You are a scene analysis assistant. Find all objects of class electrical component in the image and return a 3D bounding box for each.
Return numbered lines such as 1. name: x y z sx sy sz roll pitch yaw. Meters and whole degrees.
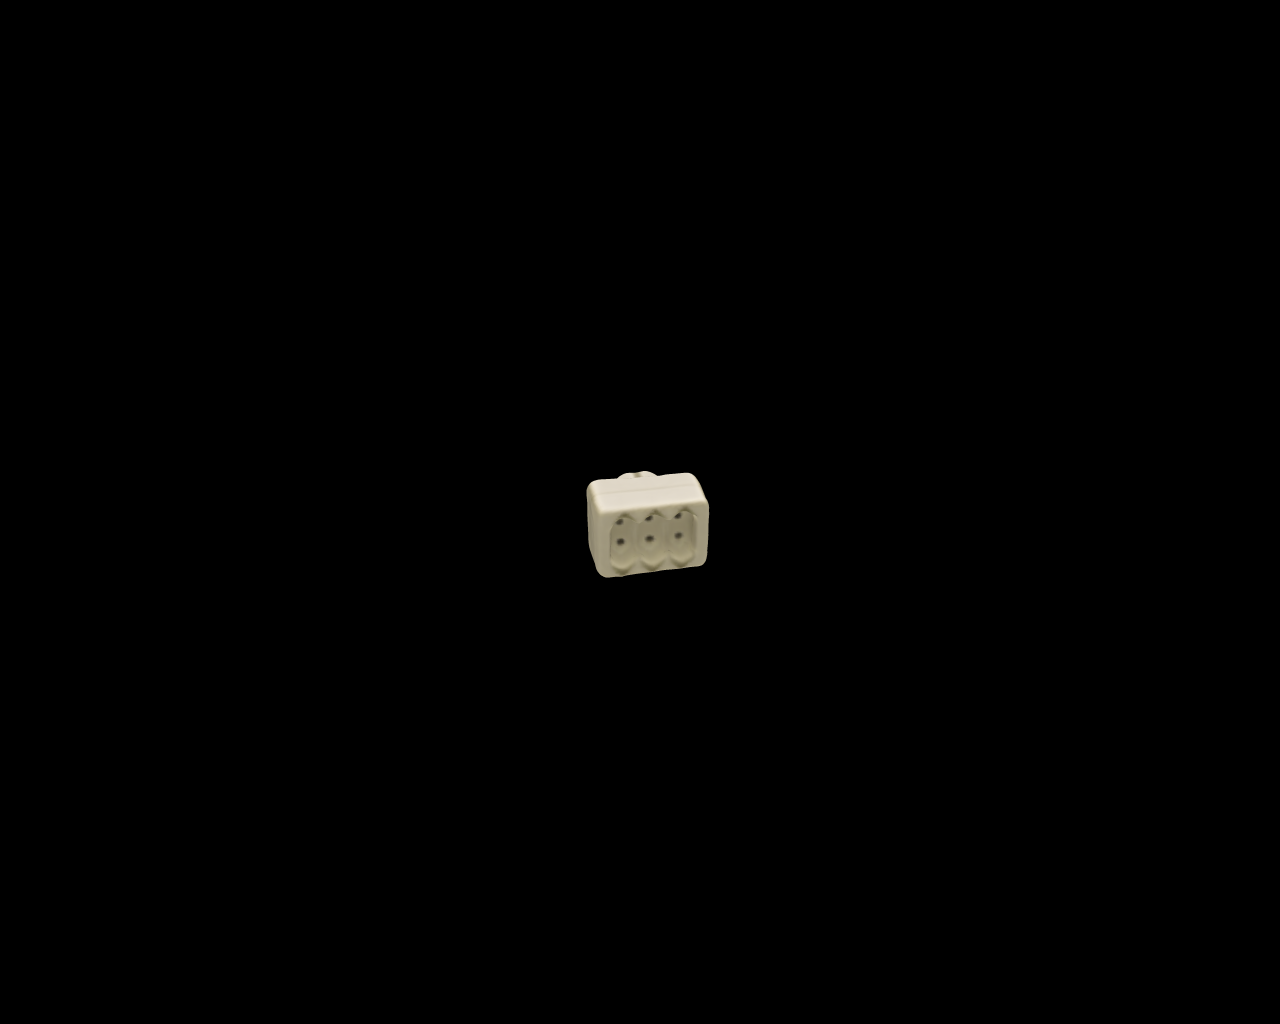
1. electrical component: 0.001 -0.003 0.650 0.066 0.047 0.077 -6 32 -9
